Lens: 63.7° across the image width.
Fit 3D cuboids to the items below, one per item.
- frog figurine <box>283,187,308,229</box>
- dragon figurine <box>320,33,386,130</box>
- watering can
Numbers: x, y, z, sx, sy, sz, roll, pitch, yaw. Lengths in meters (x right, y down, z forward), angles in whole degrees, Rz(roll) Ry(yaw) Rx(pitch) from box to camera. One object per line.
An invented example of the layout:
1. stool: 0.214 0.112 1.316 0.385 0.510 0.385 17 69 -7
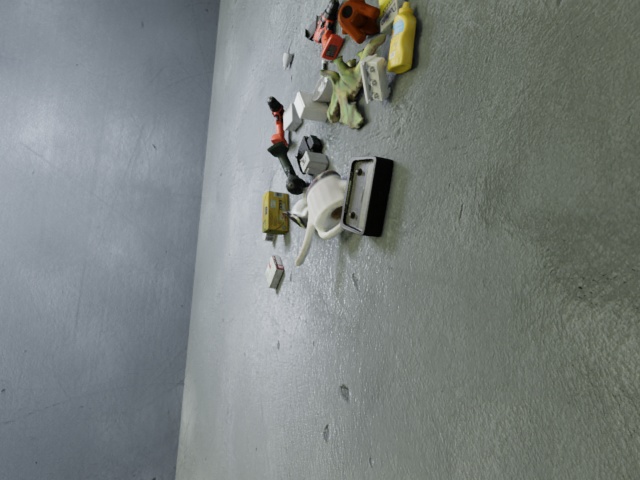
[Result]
1. frog figurine: -0.038 -0.125 1.880 0.161 0.122 0.137 -49 15 -11
2. dragon figurine: 0.114 -0.483 1.671 0.409 0.123 0.242 -5 97 66
3. watering can: 0.005 -0.086 1.707 0.343 0.103 0.229 -44 45 26
